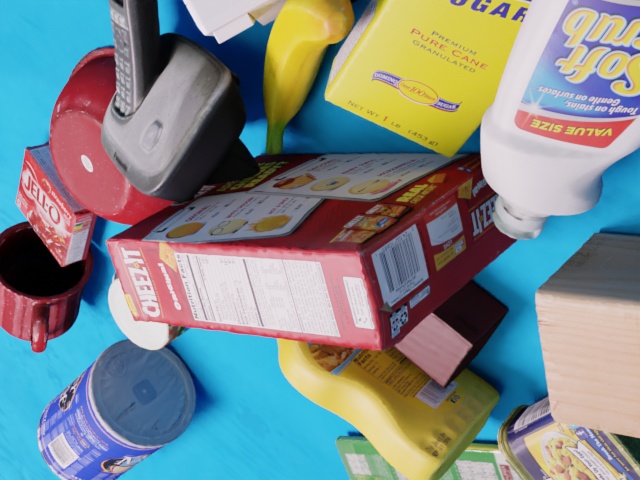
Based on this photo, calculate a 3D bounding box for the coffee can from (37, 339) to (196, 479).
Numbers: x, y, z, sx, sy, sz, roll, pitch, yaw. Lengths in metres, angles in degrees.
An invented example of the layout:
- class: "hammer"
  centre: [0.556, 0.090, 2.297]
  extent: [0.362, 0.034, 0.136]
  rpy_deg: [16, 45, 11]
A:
- class: "coffee can"
  centre: [-0.193, 0.165, 1.004]
  extent: [0.103, 0.102, 0.141]
  rpy_deg: [52, 137, 2]

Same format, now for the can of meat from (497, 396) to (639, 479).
- class: "can of meat"
  centre: [0.183, 0.142, 0.704]
  extent: [0.102, 0.057, 0.084]
  rpy_deg: [51, 134, 2]

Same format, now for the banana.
- class: "banana"
  centre: [-0.008, -0.120, 0.678]
  extent: [0.198, 0.037, 0.069]
  rpy_deg: [124, 138, -70]

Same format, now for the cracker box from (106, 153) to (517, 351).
- class: "cracker box"
  centre: [-0.005, 0.001, 0.698]
  extent: [0.214, 0.163, 0.072]
  rpy_deg: [2, 115, 39]

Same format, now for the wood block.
- class: "wood block"
  centre: [0.235, 0.060, 0.584]
  extent: [0.206, 0.090, 0.091]
  rpy_deg: [6, 118, 38]

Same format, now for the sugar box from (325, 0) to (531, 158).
- class: "sugar box"
  centre: [0.081, -0.128, 0.601]
  extent: [0.093, 0.048, 0.176]
  rpy_deg: [23, 142, -11]

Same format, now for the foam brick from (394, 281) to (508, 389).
- class: "foam brick"
  centre: [0.078, 0.052, 0.738]
  extent: [0.078, 0.052, 0.051]
  rpy_deg: [40, 135, 14]

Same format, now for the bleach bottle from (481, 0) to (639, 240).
- class: "bleach bottle"
  centre: [0.150, -0.094, 0.530]
  extent: [0.102, 0.068, 0.251]
  rpy_deg: [23, 133, 5]

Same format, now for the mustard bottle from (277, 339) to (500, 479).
- class: "mustard bottle"
  centre: [0.028, 0.089, 0.772]
  extent: [0.192, 0.096, 0.058]
  rpy_deg: [35, 135, 18]

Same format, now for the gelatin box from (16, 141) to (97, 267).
- class: "gelatin box"
  centre: [-0.238, -0.032, 0.960]
  extent: [0.089, 0.030, 0.073]
  rpy_deg: [50, 139, 22]

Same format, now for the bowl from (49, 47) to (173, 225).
- class: "bowl"
  centre: [-0.169, -0.072, 0.871]
  extent: [0.162, 0.055, 0.162]
  rpy_deg: [21, 127, 30]

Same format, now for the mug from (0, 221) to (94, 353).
- class: "mug"
  centre: [-0.260, 0.051, 0.991]
  extent: [0.082, 0.093, 0.117]
  rpy_deg: [113, 150, -48]
